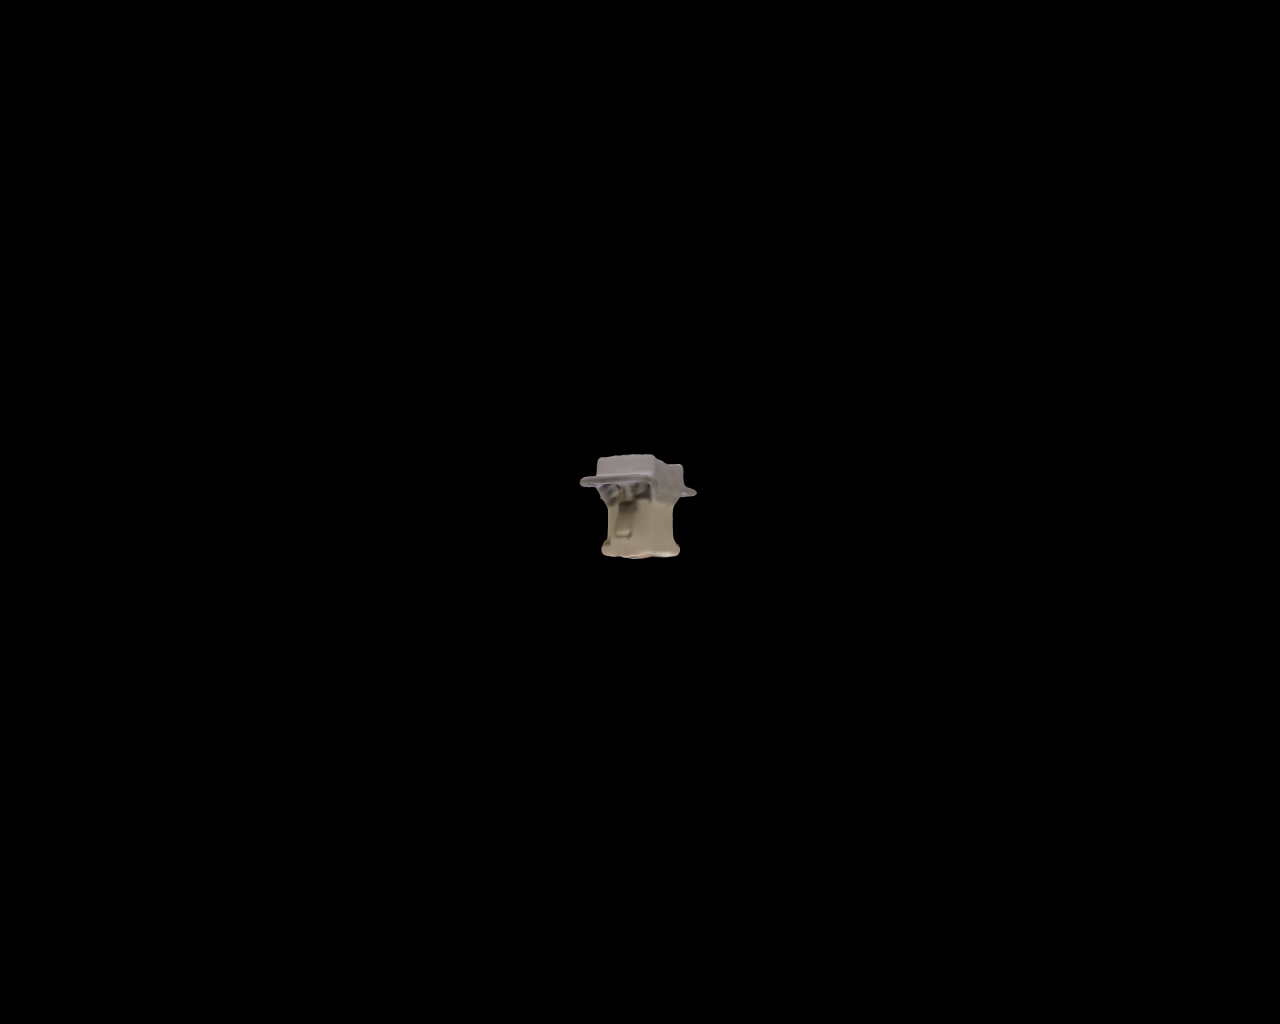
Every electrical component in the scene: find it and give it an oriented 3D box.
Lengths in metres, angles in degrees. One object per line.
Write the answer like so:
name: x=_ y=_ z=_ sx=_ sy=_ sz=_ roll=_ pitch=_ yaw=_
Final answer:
electrical component: x=0.001 y=-0.003 z=0.650 sx=0.042 sy=0.063 sz=0.081 roll=-4 pitch=-8 yaw=28
